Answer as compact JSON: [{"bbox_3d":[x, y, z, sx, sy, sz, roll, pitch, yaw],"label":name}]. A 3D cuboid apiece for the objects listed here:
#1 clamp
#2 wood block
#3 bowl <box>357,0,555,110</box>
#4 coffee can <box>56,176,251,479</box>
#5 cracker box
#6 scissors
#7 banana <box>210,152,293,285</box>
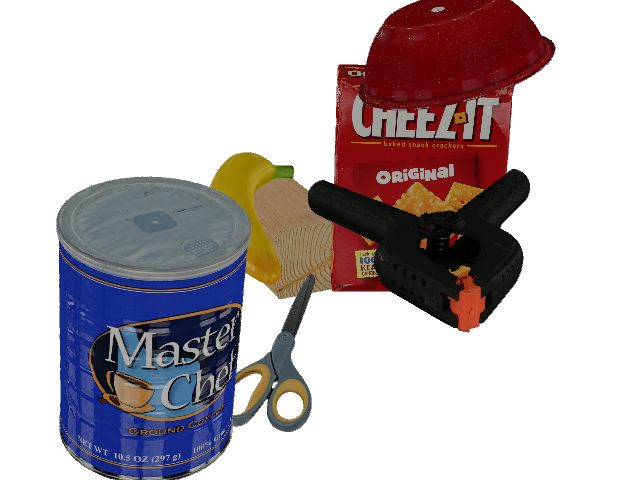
[{"bbox_3d":[0.069,-0.001,0.715,0.164,0.036,0.210,-2,24,4],"label":"clamp"},{"bbox_3d":[-0.053,-0.015,1.337,0.090,0.090,0.206,-10,26,-23],"label":"wood block"},{"bbox_3d":[0.102,-0.160,0.854,0.162,0.055,0.162,-14,24,6],"label":"bowl"},{"bbox_3d":[-0.095,0.049,0.600,0.102,0.140,0.103,5,29,-3],"label":"coffee can"},{"bbox_3d":[0.094,-0.056,1.031,0.164,0.214,0.072,1,21,-2],"label":"cracker box"},{"bbox_3d":[-0.023,0.115,1.066,0.096,0.016,0.201,24,51,22],"label":"scissors"},{"bbox_3d":[-0.060,-0.029,0.885,0.069,0.037,0.197,8,31,-2],"label":"banana"}]
